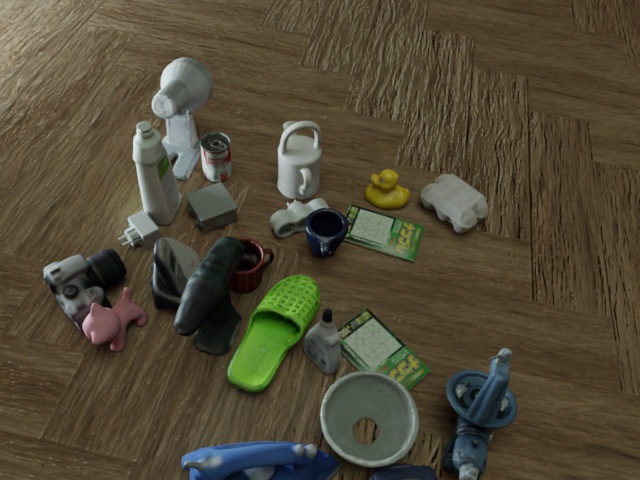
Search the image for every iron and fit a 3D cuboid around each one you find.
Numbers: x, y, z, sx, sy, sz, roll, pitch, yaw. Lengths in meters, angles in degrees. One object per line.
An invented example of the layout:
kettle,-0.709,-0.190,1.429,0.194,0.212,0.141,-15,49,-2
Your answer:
iron,-0.087,0.351,0.891,0.258,0.141,0.118,-7,52,-11

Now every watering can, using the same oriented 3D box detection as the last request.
watering can,-0.050,-0.197,1.299,0.101,0.194,0.172,-29,59,-25

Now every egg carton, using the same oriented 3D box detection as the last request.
egg carton,0.312,-0.087,1.328,0.107,0.069,0.150,-36,63,-29

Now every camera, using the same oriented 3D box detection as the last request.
camera,-0.440,0.079,1.099,0.137,0.101,0.143,-33,61,-28

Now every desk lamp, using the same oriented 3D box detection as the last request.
desk lamp,-0.326,-0.287,1.331,0.118,0.213,0.203,11,51,3

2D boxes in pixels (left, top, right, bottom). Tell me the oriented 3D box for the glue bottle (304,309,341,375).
glue bottle,0.009,0.173,1.023,0.037,0.173,0.078,-34,61,-28

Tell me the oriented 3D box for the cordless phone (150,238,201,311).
cordless phone,-0.280,0.038,1.094,0.094,0.185,0.147,-5,52,-9

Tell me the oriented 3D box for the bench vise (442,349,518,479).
bench vise,0.274,0.285,0.930,0.121,0.220,0.207,3,51,-3

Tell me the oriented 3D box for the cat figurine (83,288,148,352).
cat figurine,-0.380,0.143,1.043,0.067,0.118,0.128,22,53,12

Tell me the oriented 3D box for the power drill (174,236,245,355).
power drill,-0.191,0.116,1.025,0.075,0.208,0.230,13,51,5

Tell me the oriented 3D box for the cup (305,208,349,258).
cup,0.011,0.004,1.208,0.091,0.095,0.117,4,51,-2

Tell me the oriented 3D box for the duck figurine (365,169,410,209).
duck figurine,0.161,-0.125,1.333,0.104,0.086,0.077,13,51,5

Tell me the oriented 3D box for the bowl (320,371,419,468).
bowl,0.081,0.315,0.980,0.167,0.075,0.167,3,51,-3

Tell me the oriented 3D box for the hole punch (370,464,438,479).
hole punch,0.136,0.404,0.904,0.109,0.091,0.101,-2,52,-7
